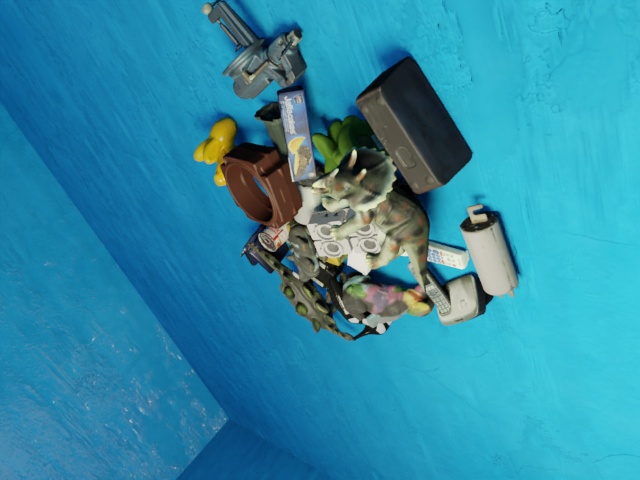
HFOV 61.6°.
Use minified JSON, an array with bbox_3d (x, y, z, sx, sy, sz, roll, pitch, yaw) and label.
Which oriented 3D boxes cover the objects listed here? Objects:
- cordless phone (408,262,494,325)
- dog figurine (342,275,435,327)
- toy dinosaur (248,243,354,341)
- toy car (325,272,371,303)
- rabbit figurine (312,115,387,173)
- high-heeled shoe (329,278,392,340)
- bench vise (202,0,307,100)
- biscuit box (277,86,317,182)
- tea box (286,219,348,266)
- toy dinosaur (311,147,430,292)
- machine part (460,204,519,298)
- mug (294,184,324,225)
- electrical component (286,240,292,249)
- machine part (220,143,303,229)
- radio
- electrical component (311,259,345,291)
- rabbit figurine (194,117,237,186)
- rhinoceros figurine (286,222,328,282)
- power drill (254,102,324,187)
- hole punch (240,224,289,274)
[{"bbox_3d":[0.300,0.104,1.265,0.184,0.089,0.146,50,149,-1],"label":"cordless phone"},{"bbox_3d":[0.188,0.149,1.395,0.191,0.108,0.219,34,145,-30],"label":"dog figurine"},{"bbox_3d":[-0.053,0.163,1.638,0.471,0.105,0.199,44,-179,-13],"label":"toy dinosaur"},{"bbox_3d":[0.081,0.145,1.553,0.089,0.053,0.202,9,151,-15],"label":"toy car"},{"bbox_3d":[0.052,-0.181,1.175,0.159,0.121,0.170,51,146,3],"label":"rabbit figurine"},{"bbox_3d":[0.121,0.178,1.504,0.086,0.145,0.248,38,155,57],"label":"high-heeled shoe"},{"bbox_3d":[-0.150,-0.415,1.143,0.240,0.129,0.224,48,146,-13],"label":"bench vise"},{"bbox_3d":[-0.051,-0.236,1.198,0.063,0.059,0.202,-101,1,-65],"label":"biscuit box"},{"bbox_3d":[-0.003,-0.005,1.495,0.170,0.068,0.098,19,140,33],"label":"tea box"},{"bbox_3d":[0.141,-0.044,1.084,0.404,0.131,0.192,33,131,-26],"label":"toy dinosaur"},{"bbox_3d":[0.353,0.029,1.116,0.079,0.079,0.243,3,131,47],"label":"machine part"},{"bbox_3d":[-0.038,-0.109,1.413,0.110,0.081,0.107,29,135,31],"label":"mug"},{"bbox_3d":[-0.066,0.023,1.645,0.094,0.021,0.063,48,148,-6],"label":"electrical component"},{"bbox_3d":[-0.151,-0.136,1.362,0.202,0.087,0.200,21,141,43],"label":"machine part"},{"bbox_3d":[0.175,-0.206,0.994,0.229,0.131,0.073,53,146,-13],"label":"radio"},{"bbox_3d":[0.007,0.075,1.588,0.115,0.058,0.134,36,148,9],"label":"electrical component"},{"bbox_3d":[-0.260,-0.242,1.462,0.122,0.162,0.173,21,125,53],"label":"rabbit figurine"},{"bbox_3d":[-0.044,0.041,1.460,0.112,0.073,0.190,21,140,31],"label":"rhinoceros figurine"},{"bbox_3d":[-0.066,-0.228,1.310,0.232,0.086,0.207,19,148,38],"label":"power drill"},{"bbox_3d":[-0.168,0.029,1.673,0.092,0.142,0.115,26,158,30],"label":"hole punch"}]
